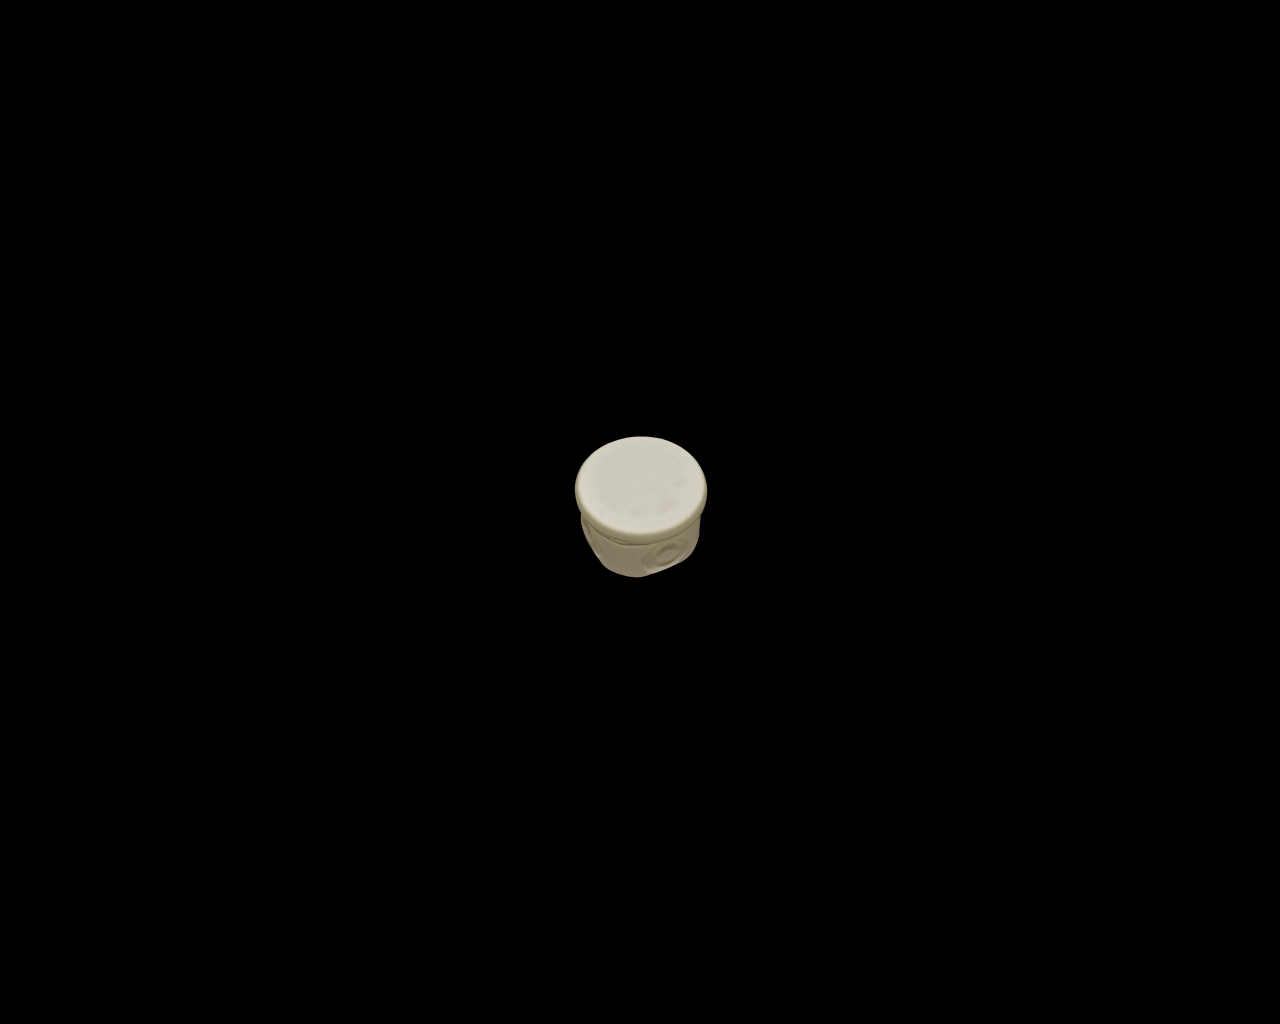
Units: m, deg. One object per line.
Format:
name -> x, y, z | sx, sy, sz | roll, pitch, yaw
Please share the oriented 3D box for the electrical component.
electrical component -> 0.001, -0.003, 0.650 | 0.080, 0.080, 0.050 | 0, -38, 0
